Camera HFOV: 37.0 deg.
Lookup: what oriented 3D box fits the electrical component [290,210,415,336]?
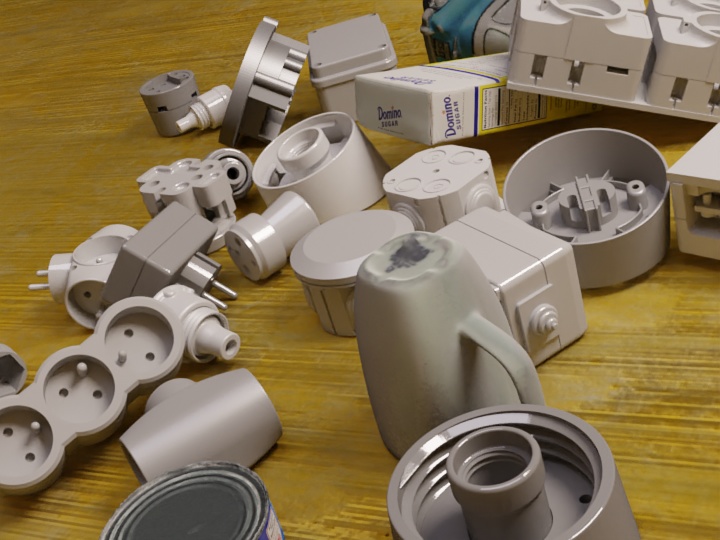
[{"bbox_3d":[0.000,0.000,0.681,0.080,0.051,0.080,-13,30,8],"label":"electrical component"}]

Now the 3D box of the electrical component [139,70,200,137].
[{"bbox_3d":[-0.181,-0.162,1.049,0.055,0.047,0.055,-13,30,8],"label":"electrical component"}]

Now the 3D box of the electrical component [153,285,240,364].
[{"bbox_3d":[-0.103,0.039,0.679,0.062,0.048,0.048,19,45,34],"label":"electrical component"}]

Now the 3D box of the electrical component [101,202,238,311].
[{"bbox_3d":[-0.120,0.003,0.736,0.076,0.047,0.083,30,29,1],"label":"electrical component"}]

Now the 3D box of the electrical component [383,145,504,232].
[{"bbox_3d":[0.057,-0.045,0.727,0.080,0.051,0.080,-13,30,8],"label":"electrical component"}]

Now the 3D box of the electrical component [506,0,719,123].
[{"bbox_3d":[0.204,-0.164,0.773,0.186,0.060,0.105,10,34,3],"label":"electrical component"}]

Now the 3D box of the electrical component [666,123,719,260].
[{"bbox_3d":[0.262,-0.038,0.597,0.150,0.061,0.089,16,43,43],"label":"electrical component"}]

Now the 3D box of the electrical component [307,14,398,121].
[{"bbox_3d":[-0.006,-0.185,0.986,0.078,0.057,0.113,-15,30,3],"label":"electrical component"}]

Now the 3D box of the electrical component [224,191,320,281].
[{"bbox_3d":[-0.062,-0.024,0.759,0.055,0.045,0.045,-34,34,-26],"label":"electrical component"}]

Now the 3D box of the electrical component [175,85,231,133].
[{"bbox_3d":[-0.147,-0.149,1.023,0.061,0.035,0.035,-32,33,-19],"label":"electrical component"}]

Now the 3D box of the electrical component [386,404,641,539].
[{"bbox_3d":[0.063,0.103,0.466,0.108,0.060,0.108,-13,30,8],"label":"electrical component"}]

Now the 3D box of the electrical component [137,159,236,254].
[{"bbox_3d":[-0.128,-0.047,0.820,0.078,0.057,0.058,8,38,36],"label":"electrical component"}]

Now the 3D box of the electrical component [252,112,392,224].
[{"bbox_3d":[-0.031,-0.075,0.833,0.099,0.064,0.099,-22,35,16],"label":"electrical component"}]

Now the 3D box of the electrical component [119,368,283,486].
[{"bbox_3d":[-0.095,0.085,0.595,0.077,0.044,0.079,-29,32,-20],"label":"electrical component"}]

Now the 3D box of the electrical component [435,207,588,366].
[{"bbox_3d":[0.086,0.010,0.608,0.061,0.061,0.096,-30,32,-20],"label":"electrical component"}]

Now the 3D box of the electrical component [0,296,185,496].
[{"bbox_3d":[-0.164,0.077,0.635,0.138,0.052,0.073,-41,-6,-20],"label":"electrical component"}]

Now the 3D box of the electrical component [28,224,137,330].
[{"bbox_3d":[-0.199,0.005,0.778,0.079,0.044,0.077,-4,31,6],"label":"electrical component"}]

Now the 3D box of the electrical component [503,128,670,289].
[{"bbox_3d":[0.140,-0.036,0.654,0.099,0.064,0.099,-13,30,8],"label":"electrical component"}]

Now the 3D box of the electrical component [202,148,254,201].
[{"bbox_3d":[-0.105,-0.076,0.858,0.043,0.043,0.062,-24,9,-12],"label":"electrical component"}]
